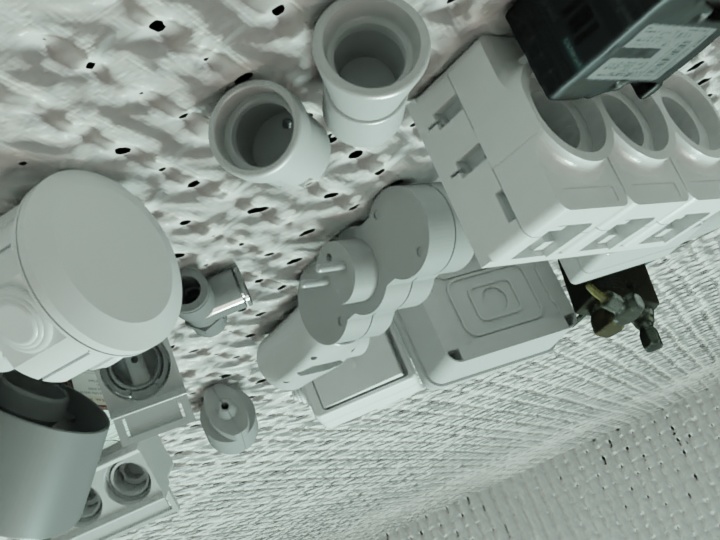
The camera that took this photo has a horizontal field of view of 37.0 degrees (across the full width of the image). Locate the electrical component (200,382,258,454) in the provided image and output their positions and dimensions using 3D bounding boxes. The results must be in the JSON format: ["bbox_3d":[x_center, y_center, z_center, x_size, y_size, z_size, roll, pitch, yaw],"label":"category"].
[{"bbox_3d":[-0.103,0.115,0.842,0.043,0.043,0.081,-20,162,-10],"label":"electrical component"}]

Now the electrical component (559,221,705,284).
[{"bbox_3d":[0.163,-0.033,0.708,0.096,0.061,0.061,-16,161,-21],"label":"electrical component"}]

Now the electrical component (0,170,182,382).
[{"bbox_3d":[-0.117,0.003,0.445,0.051,0.080,0.080,-27,162,30],"label":"electrical component"}]

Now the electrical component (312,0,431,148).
[{"bbox_3d":[0.003,-0.075,0.427,0.044,0.044,0.065,-20,167,-8],"label":"electrical component"}]

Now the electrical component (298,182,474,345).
[{"bbox_3d":[0.000,0.000,0.620,0.074,0.052,0.138,-8,157,-38],"label":"electrical component"}]

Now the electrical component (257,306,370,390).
[{"bbox_3d":[-0.020,0.045,0.738,0.079,0.043,0.077,-10,158,-38],"label":"electrical component"}]

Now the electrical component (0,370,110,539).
[{"bbox_3d":[-0.184,0.090,0.569,0.099,0.099,0.064,16,99,-63],"label":"electrical component"}]

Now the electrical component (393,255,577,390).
[{"bbox_3d":[0.088,0.033,0.781,0.113,0.078,0.057,-15,158,-24],"label":"electrical component"}]

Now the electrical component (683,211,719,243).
[{"bbox_3d":[0.252,-0.048,0.803,0.081,0.043,0.043,-21,162,-5],"label":"electrical component"}]

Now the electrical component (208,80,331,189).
[{"bbox_3d":[-0.035,-0.054,0.446,0.040,0.040,0.046,-27,167,13],"label":"electrical component"}]

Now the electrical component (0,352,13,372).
[{"bbox_3d":[-0.161,0.023,0.504,0.079,0.044,0.077,-34,159,31],"label":"electrical component"}]

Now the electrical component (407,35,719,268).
[{"bbox_3d":[0.110,-0.060,0.520,0.150,0.089,0.062,-6,156,-42],"label":"electrical component"}]

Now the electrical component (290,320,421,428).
[{"bbox_3d":[-0.010,0.076,0.810,0.096,0.061,0.061,-23,162,0],"label":"electrical component"}]

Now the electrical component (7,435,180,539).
[{"bbox_3d":[-0.207,0.166,0.818,0.121,0.078,0.063,-25,-169,6],"label":"electrical component"}]

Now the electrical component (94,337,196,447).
[{"bbox_3d":[-0.124,0.050,0.590,0.042,0.081,0.064,-19,-176,-13],"label":"electrical component"}]
